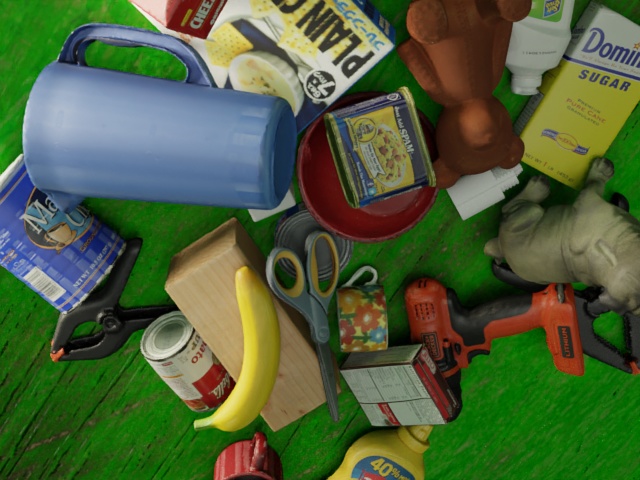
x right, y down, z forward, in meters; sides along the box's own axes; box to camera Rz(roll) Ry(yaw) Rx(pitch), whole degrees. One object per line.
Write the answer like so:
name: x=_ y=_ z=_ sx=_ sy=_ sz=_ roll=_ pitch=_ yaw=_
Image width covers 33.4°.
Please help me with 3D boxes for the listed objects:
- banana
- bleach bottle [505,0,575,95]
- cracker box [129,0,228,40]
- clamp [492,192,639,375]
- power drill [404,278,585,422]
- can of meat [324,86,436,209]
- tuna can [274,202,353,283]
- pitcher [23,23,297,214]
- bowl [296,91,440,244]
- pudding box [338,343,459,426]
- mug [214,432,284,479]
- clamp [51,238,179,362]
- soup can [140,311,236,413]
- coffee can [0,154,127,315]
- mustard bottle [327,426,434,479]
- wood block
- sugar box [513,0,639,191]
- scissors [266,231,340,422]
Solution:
banana: x=-0.075 y=0.124 z=1.100 sx=0.069 sy=0.037 sz=0.198 roll=13 pitch=109 yaw=-12
bleach bottle: x=0.203 y=-0.269 z=1.055 sx=0.102 sy=0.068 sz=0.251 roll=0 pitch=114 yaw=1
cracker box: x=-0.152 y=-0.306 z=0.955 sx=0.214 sy=0.072 sz=0.164 roll=39 pitch=107 yaw=23
clamp: x=0.298 y=0.068 z=1.200 sx=0.164 sy=0.036 sz=0.210 roll=-23 pitch=108 yaw=8
power drill: x=0.195 y=0.120 z=1.186 sx=0.188 sy=0.057 sz=0.184 roll=-8 pitch=117 yaw=12
can of meat: x=0.057 y=-0.089 z=1.042 sx=0.084 sy=0.057 sz=0.102 roll=-18 pitch=100 yaw=-7
tuna can: x=-0.008 y=0.001 z=1.158 sx=0.086 sy=0.034 sz=0.086 roll=-1 pitch=111 yaw=-3
pitcher: x=-0.149 y=-0.106 z=1.025 sx=0.243 sy=0.145 sz=0.149 roll=7 pitch=142 yaw=11
bowl: x=0.059 y=-0.073 z=1.103 sx=0.162 sy=0.055 sz=0.162 roll=-2 pitch=98 yaw=-12
pudding box: x=0.087 y=0.163 z=1.192 sx=0.114 sy=0.039 sz=0.090 roll=-12 pitch=116 yaw=41
mug: x=-0.080 y=0.275 z=1.231 sx=0.093 sy=0.081 sz=0.117 roll=9 pitch=110 yaw=-7
clamp: x=-0.229 y=0.072 z=1.168 sx=0.171 sy=0.039 sz=0.120 roll=-26 pitch=111 yaw=3
soup can: x=-0.142 y=0.133 z=1.165 sx=0.068 sy=0.068 sz=0.102 roll=-27 pitch=131 yaw=6
coffee can: x=-0.286 y=-0.005 z=1.102 sx=0.140 sy=0.103 sz=0.103 roll=42 pitch=103 yaw=-17
mustard bottle: x=0.066 y=0.281 z=1.255 sx=0.096 sy=0.058 sz=0.192 roll=36 pitch=104 yaw=-14
wood block: x=-0.070 y=0.091 z=1.158 sx=0.090 sy=0.091 sz=0.206 roll=-32 pitch=109 yaw=8
sugar box: x=0.277 y=-0.149 z=1.112 sx=0.093 sy=0.048 sz=0.176 roll=26 pitch=109 yaw=-13
scissors: x=-0.016 y=0.090 z=1.113 sx=0.096 sy=0.016 sz=0.202 roll=5 pitch=86 yaw=-32
